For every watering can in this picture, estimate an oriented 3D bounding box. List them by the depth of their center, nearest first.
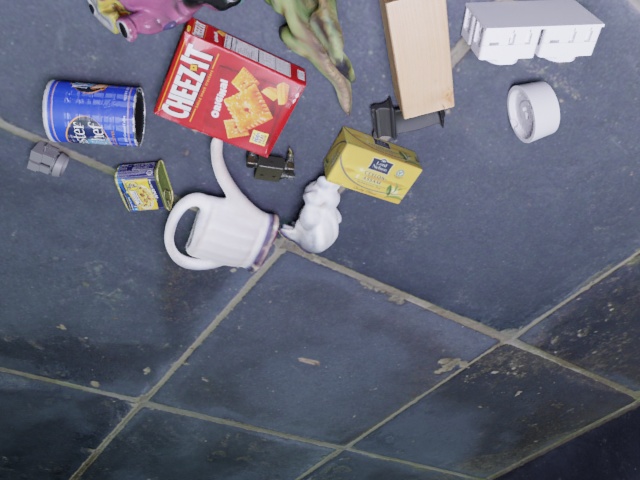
[{"bbox_3d":[-0.184,-0.045,1.049,0.223,0.106,0.340,17,130,-23],"label":"watering can"}]

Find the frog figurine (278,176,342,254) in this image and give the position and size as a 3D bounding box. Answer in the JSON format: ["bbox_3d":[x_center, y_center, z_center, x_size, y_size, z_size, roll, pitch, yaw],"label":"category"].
[{"bbox_3d":[0.003,-0.054,1.064,0.157,0.124,0.137,-46,156,21],"label":"frog figurine"}]

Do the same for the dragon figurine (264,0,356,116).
[{"bbox_3d":[-0.005,-0.300,0.743,0.122,0.248,0.402,-26,129,10],"label":"dragon figurine"}]
